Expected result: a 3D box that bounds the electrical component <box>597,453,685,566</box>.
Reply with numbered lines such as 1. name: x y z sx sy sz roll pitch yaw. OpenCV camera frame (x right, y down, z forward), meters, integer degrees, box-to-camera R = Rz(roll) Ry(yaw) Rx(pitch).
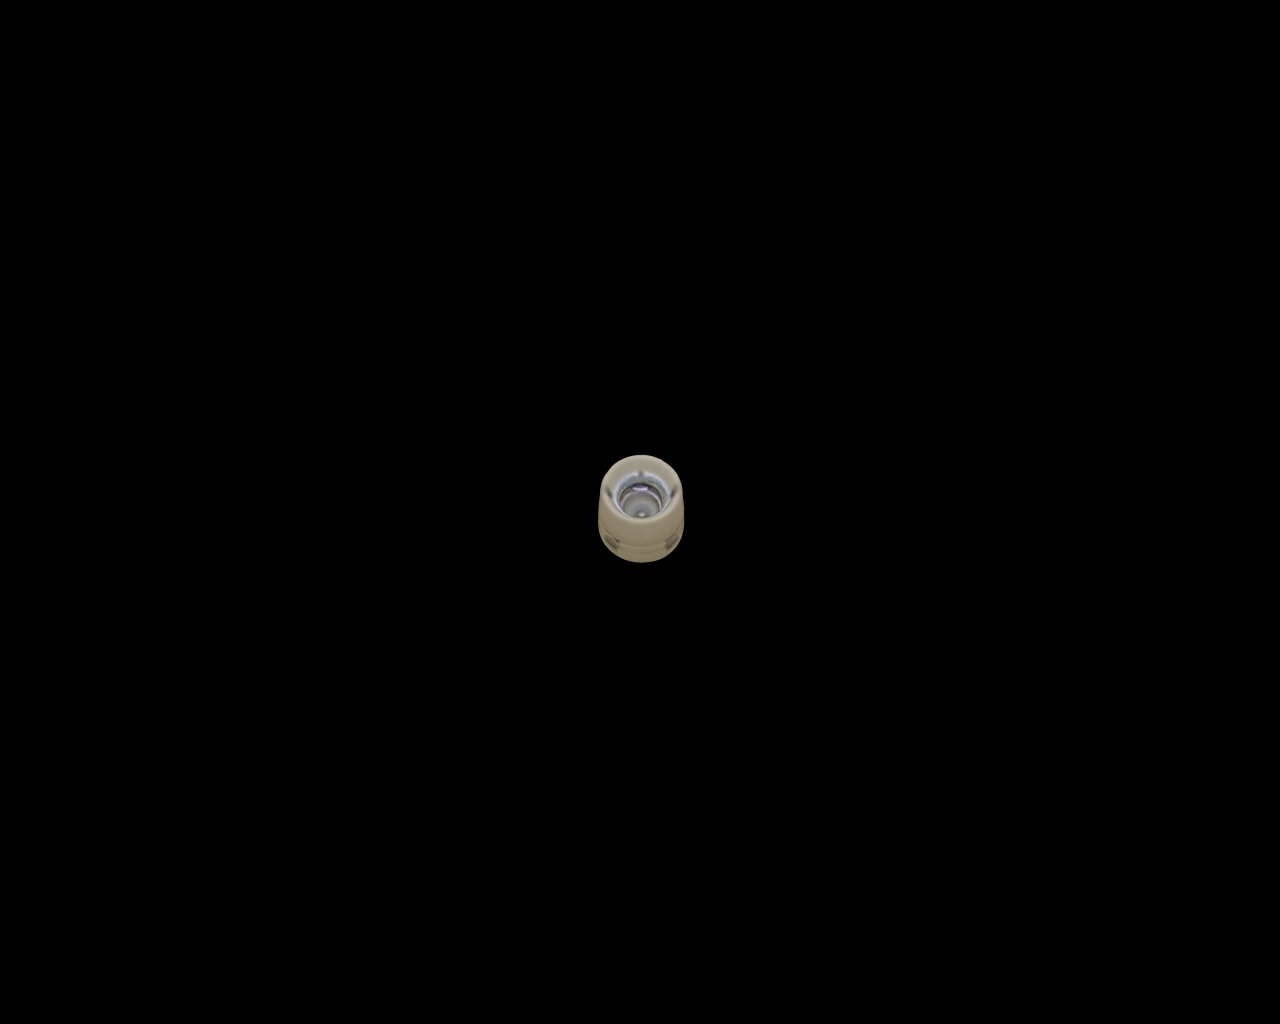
1. electrical component: 0.001 -0.003 0.650 0.055 0.055 0.047 0 -30 0
